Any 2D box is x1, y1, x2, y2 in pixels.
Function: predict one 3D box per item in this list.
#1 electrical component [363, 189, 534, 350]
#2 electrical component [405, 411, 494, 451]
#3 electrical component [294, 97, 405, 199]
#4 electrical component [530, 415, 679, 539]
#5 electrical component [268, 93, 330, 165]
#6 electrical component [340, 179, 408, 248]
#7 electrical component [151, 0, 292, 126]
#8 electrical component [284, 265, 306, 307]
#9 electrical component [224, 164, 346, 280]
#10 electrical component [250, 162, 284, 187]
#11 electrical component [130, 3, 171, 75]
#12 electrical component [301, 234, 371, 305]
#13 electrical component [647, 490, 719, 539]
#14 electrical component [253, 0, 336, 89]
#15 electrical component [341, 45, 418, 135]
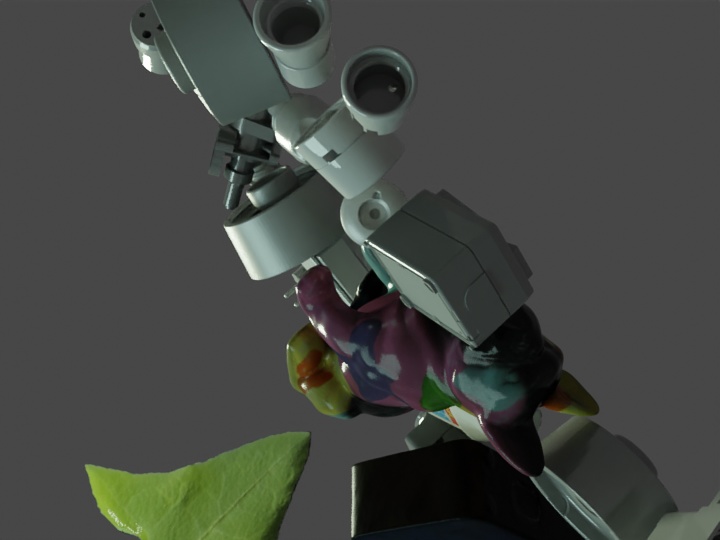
[{"bbox_3d":[0.053,-0.007,0.663,0.096,0.061,0.061,34,163,54],"label":"electrical component"},{"bbox_3d":[0.101,0.171,1.042,0.062,0.089,0.150,43,168,27],"label":"electrical component"},{"bbox_3d":[-0.005,-0.077,0.666,0.047,0.055,0.055,47,170,-14],"label":"electrical component"},{"bbox_3d":[0.173,0.149,0.751,0.108,0.060,0.108,46,170,11],"label":"electrical component"},{"bbox_3d":[-0.041,-0.102,0.749,0.062,0.043,0.043,41,168,39],"label":"electrical component"},{"bbox_3d":[0.014,-0.041,0.757,0.048,0.048,0.062,48,-169,1],"label":"electrical component"},{"bbox_3d":[-0.095,-0.143,0.682,0.108,0.060,0.108,62,-178,-4],"label":"electrical component"},{"bbox_3d":[-0.040,0.006,1.051,0.066,0.077,0.047,38,165,44],"label":"electrical component"},{"bbox_3d":[-0.057,-0.048,0.854,0.060,0.108,0.108,57,168,-16],"label":"electrical component"},{"bbox_3d":[-0.085,-0.084,1.007,0.040,0.040,0.078,36,164,50],"label":"electrical component"},{"bbox_3d":[-0.172,-0.199,0.926,0.045,0.045,0.055,47,169,8],"label":"electrical component"},{"bbox_3d":[0.000,0.000,0.906,0.096,0.062,0.061,50,170,-13],"label":"electrical component"},{"bbox_3d":[0.228,0.200,0.642,0.121,0.079,0.063,49,153,-7],"label":"electrical component"},{"bbox_3d":[-0.034,-0.132,0.620,0.044,0.044,0.065,46,174,14],"label":"electrical component"},{"bbox_3d":[0.011,-0.095,0.578,0.040,0.040,0.046,47,176,6],"label":"electrical component"}]
